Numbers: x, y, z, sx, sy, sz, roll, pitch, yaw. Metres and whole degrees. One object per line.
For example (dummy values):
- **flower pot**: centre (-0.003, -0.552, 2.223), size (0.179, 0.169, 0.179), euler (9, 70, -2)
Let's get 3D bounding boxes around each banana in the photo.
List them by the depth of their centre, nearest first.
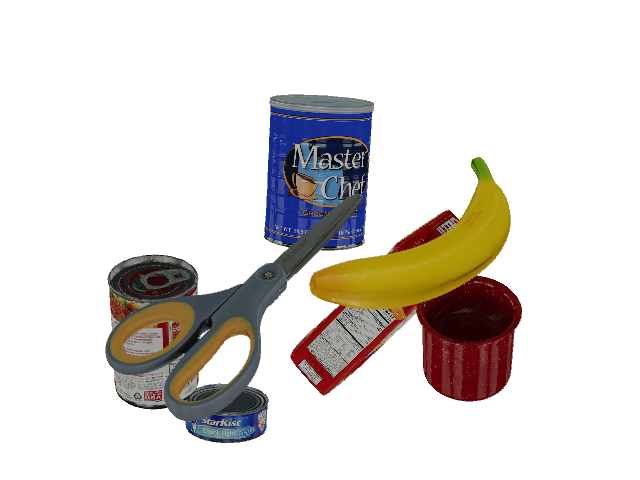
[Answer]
- **banana**: centre (0.079, 0.007, 0.752), size (0.070, 0.037, 0.197), euler (36, 48, 25)

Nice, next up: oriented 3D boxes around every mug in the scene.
- **mug**: centre (0.135, 0.084, 0.980), size (0.093, 0.081, 0.117), euler (-1, 39, 5)

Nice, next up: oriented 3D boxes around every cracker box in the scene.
- **cracker box**: centre (0.077, 0.071, 1.268), size (0.214, 0.072, 0.164), euler (-48, -8, 31)

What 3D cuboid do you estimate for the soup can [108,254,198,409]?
- **soup can**: centre (-0.129, 0.072, 0.832), size (0.068, 0.102, 0.068), euler (2, 29, -1)

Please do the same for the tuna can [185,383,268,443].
- **tuna can**: centre (-0.097, 0.179, 1.105), size (0.086, 0.034, 0.086), euler (3, 12, -1)

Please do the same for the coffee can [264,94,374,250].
- **coffee can**: centre (-0.002, -0.070, 1.062), size (0.103, 0.140, 0.103), euler (3, 13, -1)

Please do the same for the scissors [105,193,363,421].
- **scissors**: centre (-0.051, 0.026, 0.622), size (0.096, 0.016, 0.201), euler (9, 41, 18)
